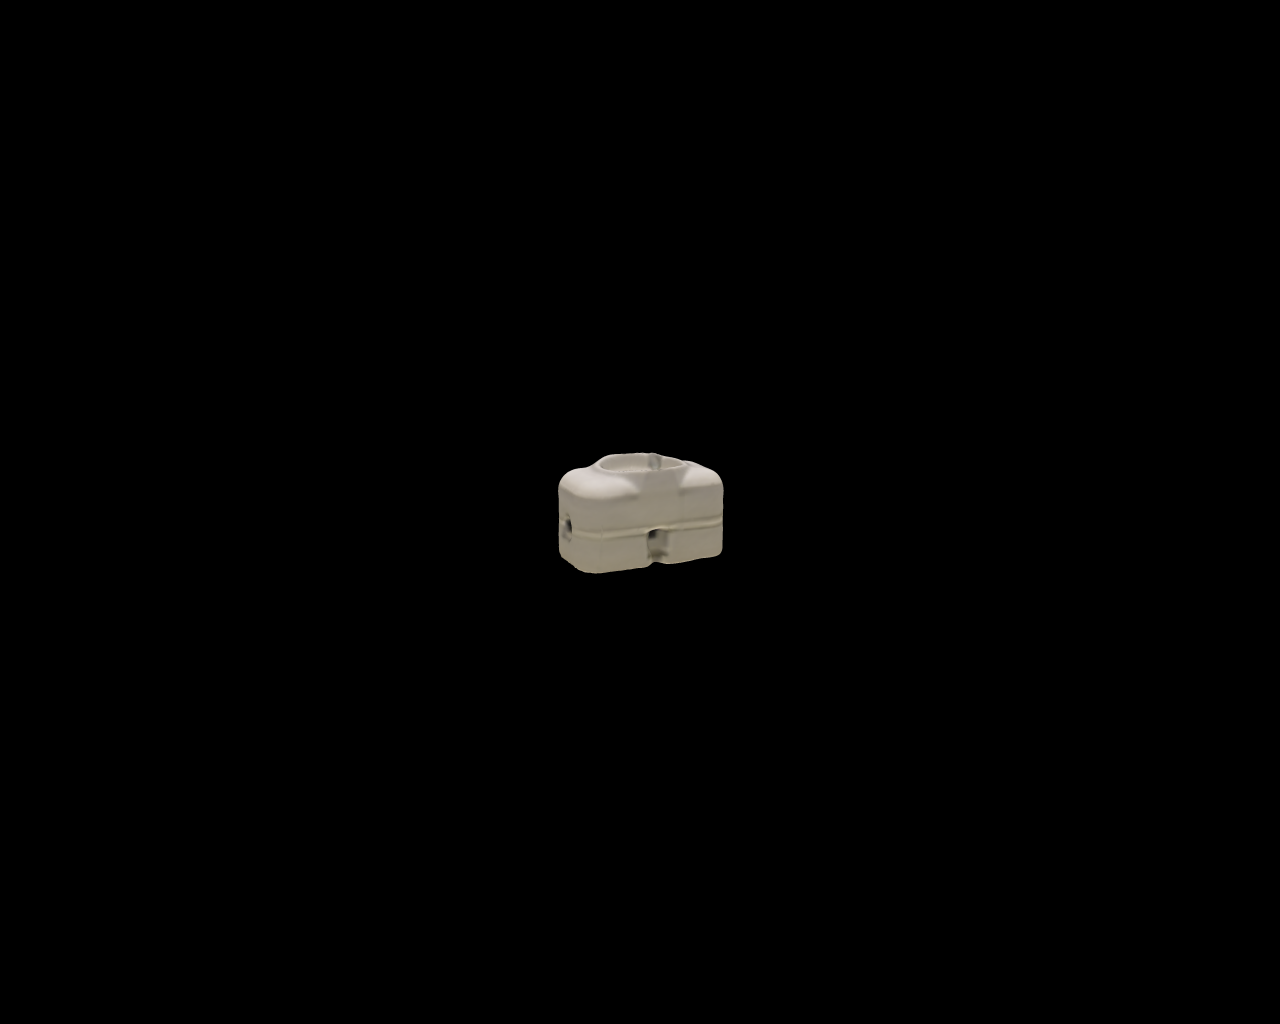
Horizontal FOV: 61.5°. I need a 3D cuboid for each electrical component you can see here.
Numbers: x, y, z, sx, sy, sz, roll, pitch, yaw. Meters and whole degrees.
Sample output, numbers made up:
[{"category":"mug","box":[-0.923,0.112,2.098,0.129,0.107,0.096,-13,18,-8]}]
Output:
[{"category":"electrical component","box":[0.001,-0.003,0.650,0.095,0.059,0.054,-6,16,-22]}]
